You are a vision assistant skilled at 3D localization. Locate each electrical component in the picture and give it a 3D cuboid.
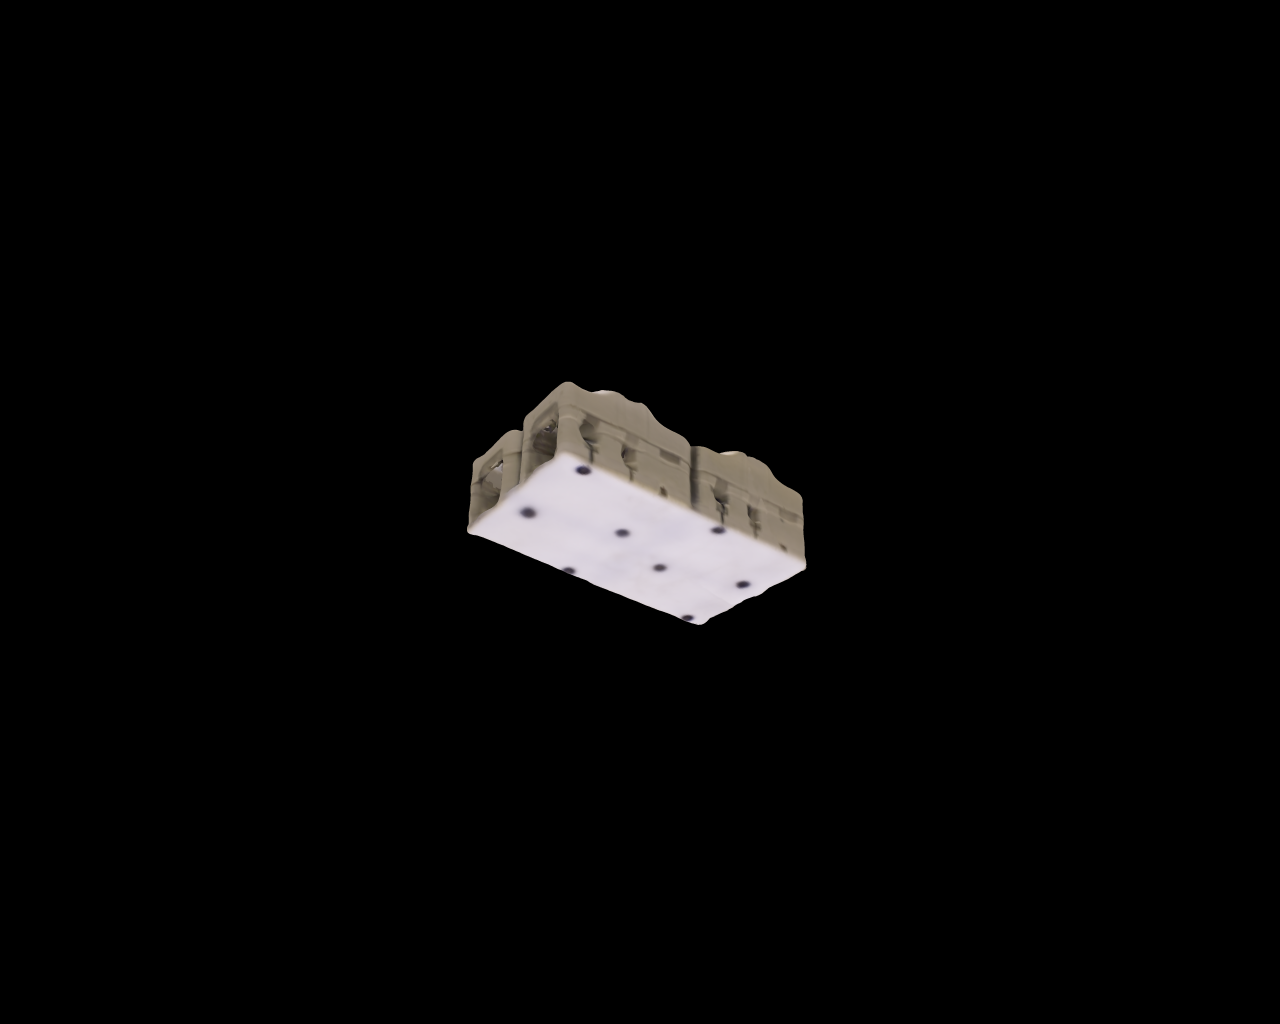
[{"bbox_3d":[0.001,-0.003,0.650,0.186,0.060,0.105,24,-41,-31],"label":"electrical component"}]
